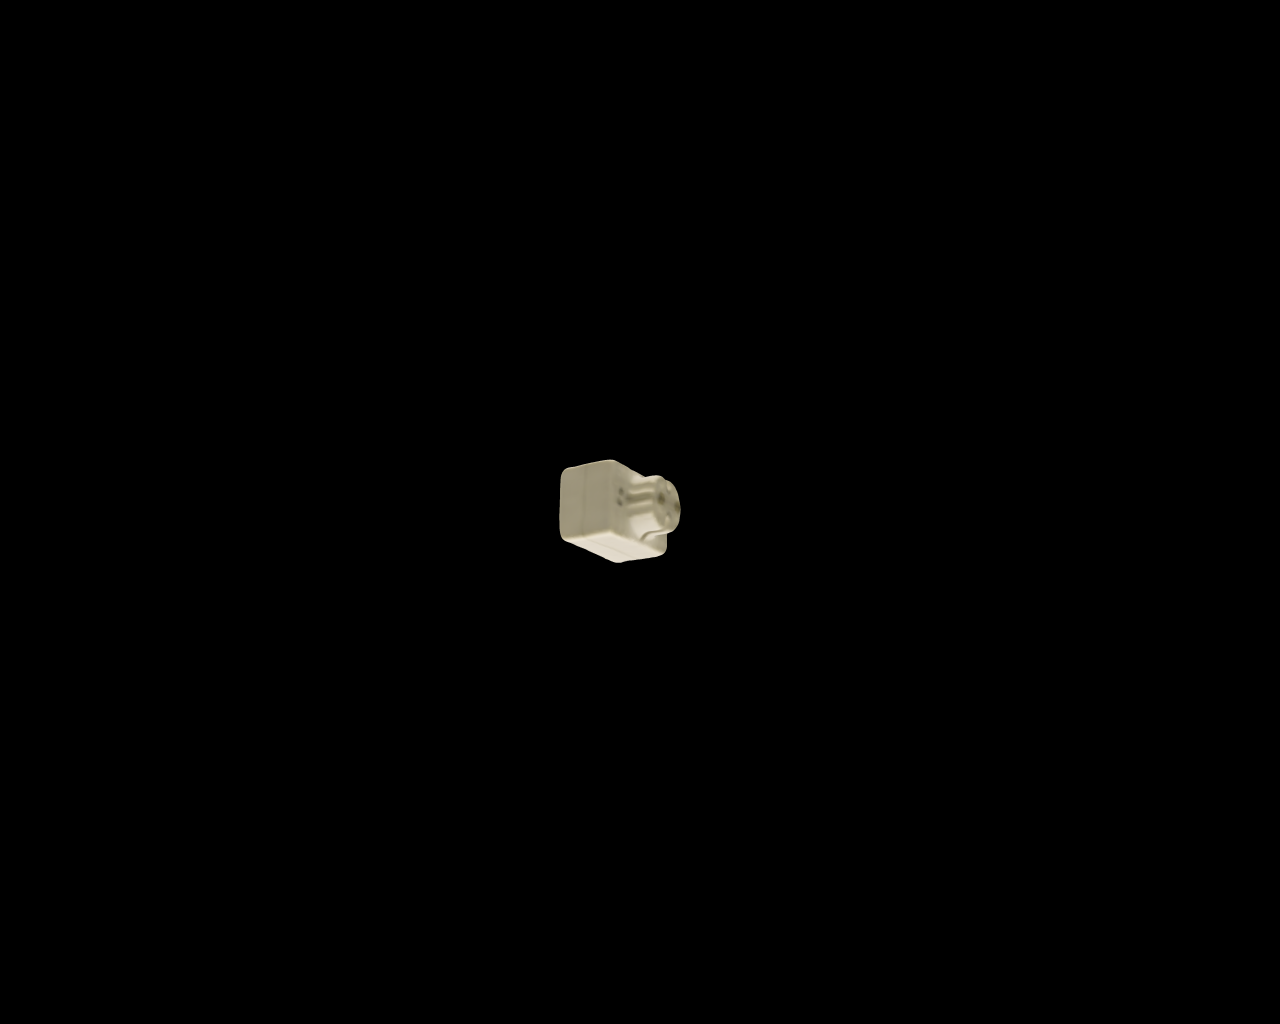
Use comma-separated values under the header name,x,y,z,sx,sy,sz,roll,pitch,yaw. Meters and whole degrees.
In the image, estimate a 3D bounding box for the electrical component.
name,x,y,z,sx,sy,sz,roll,pitch,yaw
electrical component,0.001,-0.003,0.650,0.076,0.047,0.065,-11,-21,30
